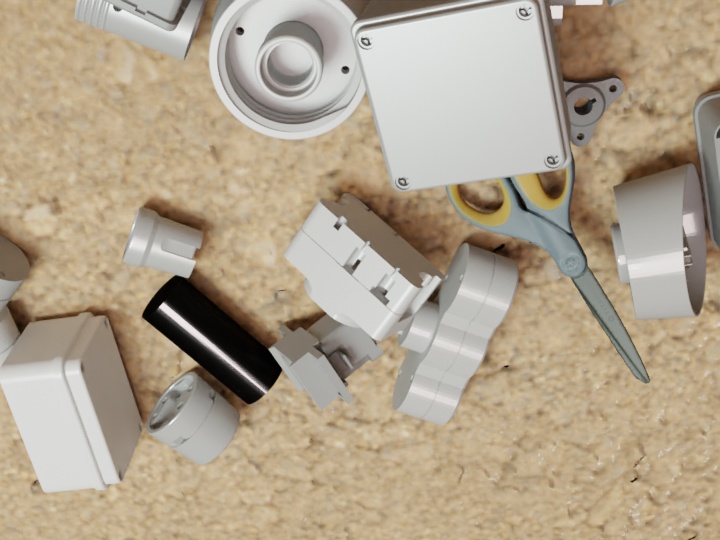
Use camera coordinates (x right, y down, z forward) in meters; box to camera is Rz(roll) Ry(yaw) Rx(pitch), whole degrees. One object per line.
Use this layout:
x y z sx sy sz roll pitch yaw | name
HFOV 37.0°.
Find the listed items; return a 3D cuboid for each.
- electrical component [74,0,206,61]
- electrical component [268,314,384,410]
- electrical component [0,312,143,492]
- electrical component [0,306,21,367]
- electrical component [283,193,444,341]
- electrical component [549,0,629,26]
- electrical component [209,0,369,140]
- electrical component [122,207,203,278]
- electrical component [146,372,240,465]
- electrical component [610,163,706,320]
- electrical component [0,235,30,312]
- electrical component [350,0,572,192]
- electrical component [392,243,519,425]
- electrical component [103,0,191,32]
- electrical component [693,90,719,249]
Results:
-0.139 -0.163 0.658 0.081 0.043 0.043 20 117 -9 | electrical component
-0.022 0.057 0.757 0.064 0.081 0.042 -38 115 -11 | electrical component
-0.205 0.096 0.778 0.057 0.078 0.113 -7 118 8 | electrical component
-0.316 0.048 0.769 0.138 0.052 0.073 -13 117 8 | electrical component
0.000 0.000 0.720 0.089 0.050 0.055 42 115 14 | electrical component
0.131 -0.185 0.634 0.057 0.058 0.078 0 118 4 | electrical component
-0.042 -0.132 0.663 0.108 0.060 0.108 0 118 1 | electrical component
-0.135 -0.017 0.739 0.046 0.040 0.040 18 117 -15 | electrical component
-0.123 0.111 0.799 0.055 0.055 0.047 -39 114 19 | electrical component
0.199 -0.016 0.702 0.064 0.099 0.099 -10 117 13 | electrical component
-0.284 -0.034 0.725 0.138 0.052 0.073 36 112 -17 | electrical component
0.062 -0.109 0.627 0.109 0.056 0.108 -7 120 17 | electrical component
0.050 0.042 0.758 0.074 0.052 0.138 19 117 -9 | electrical component
-0.129 -0.193 0.613 0.100 0.099 0.048 24 129 -11 | electrical component
0.264 -0.063 0.696 0.078 0.057 0.113 -13 117 8 | electrical component
